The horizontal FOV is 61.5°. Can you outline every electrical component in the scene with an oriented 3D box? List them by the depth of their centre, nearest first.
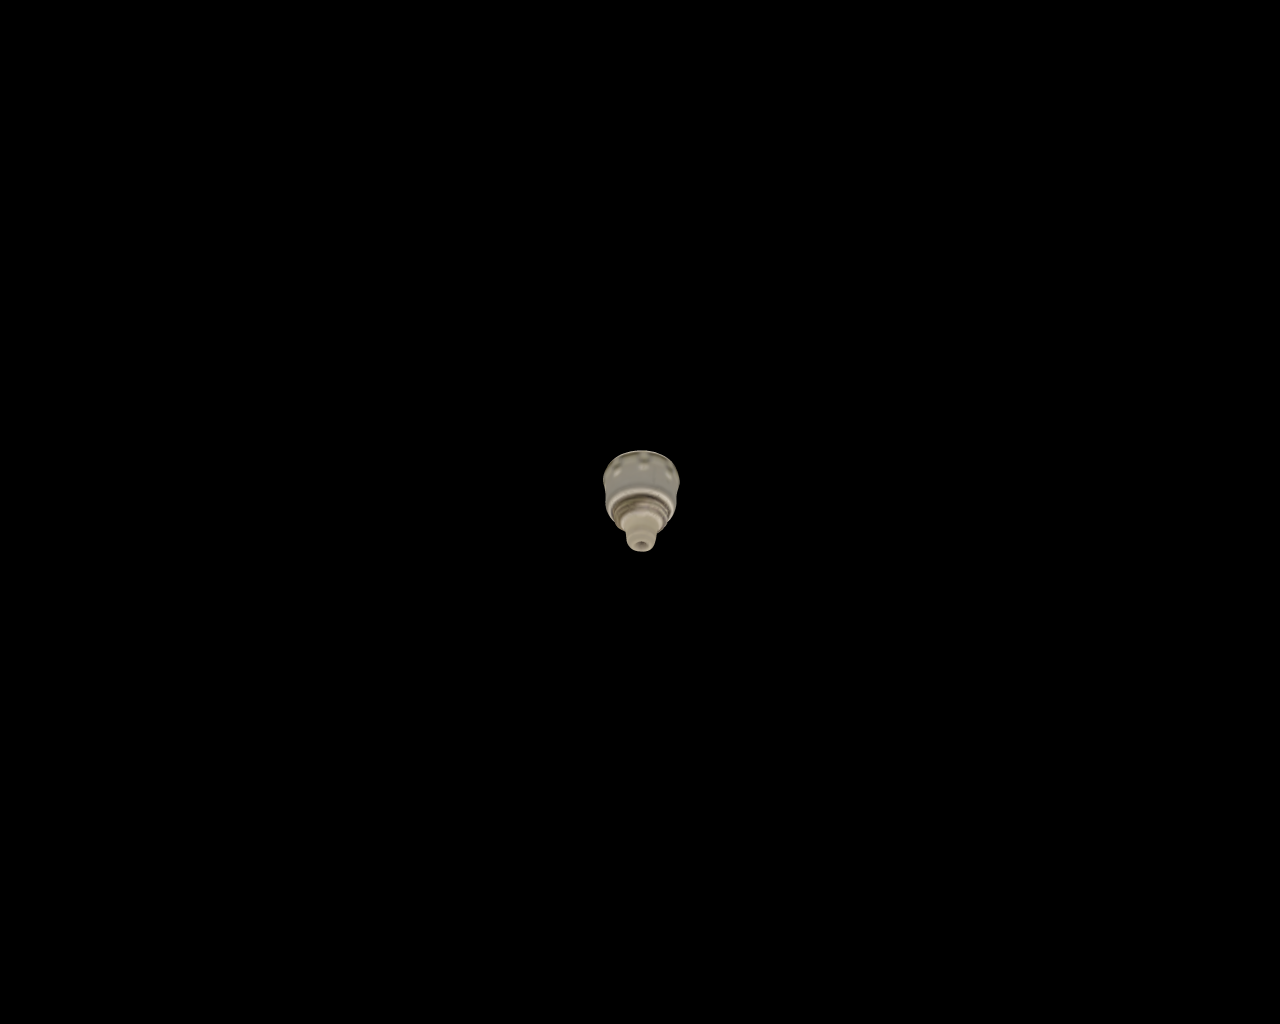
[{"bbox_3d":[0.001,-0.003,0.650,0.048,0.062,0.048,0,-40,0],"label":"electrical component"}]
